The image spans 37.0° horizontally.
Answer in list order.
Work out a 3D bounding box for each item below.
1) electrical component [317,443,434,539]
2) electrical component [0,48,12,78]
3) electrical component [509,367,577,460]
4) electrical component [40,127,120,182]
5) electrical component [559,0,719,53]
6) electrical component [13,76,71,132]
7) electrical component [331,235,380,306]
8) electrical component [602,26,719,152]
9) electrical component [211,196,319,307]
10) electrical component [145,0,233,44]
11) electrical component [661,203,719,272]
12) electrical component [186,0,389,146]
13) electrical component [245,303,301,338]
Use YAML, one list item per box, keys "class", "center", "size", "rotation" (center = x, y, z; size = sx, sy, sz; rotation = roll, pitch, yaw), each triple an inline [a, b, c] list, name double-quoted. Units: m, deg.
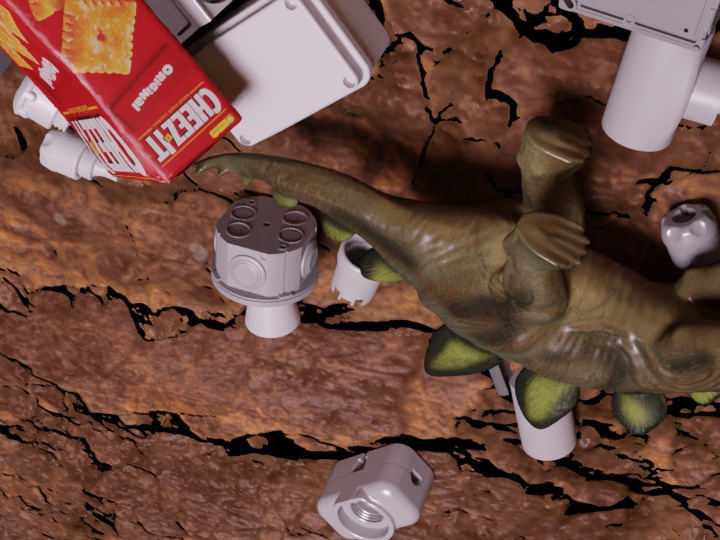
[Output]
- class: "electrical component"
  center: [0.012, 0.200, 0.952]
  size: [0.095, 0.059, 0.053]
  rotation: [-25, 115, 38]
- class: "electrical component"
  center: [-0.317, -0.176, 0.774]
  size: [0.121, 0.078, 0.063]
  rotation: [21, 156, 7]
- class: "electrical component"
  center: [0.139, 0.101, 0.819]
  size: [0.043, 0.043, 0.081]
  rotation: [2, 129, 24]
- class: "electrical component"
  center: [-0.213, -0.085, 0.827]
  size: [0.061, 0.035, 0.035]
  rotation: [23, 134, 2]
- class: "electrical component"
  center: [0.152, -0.168, 0.572]
  size: [0.096, 0.061, 0.061]
  rotation: [23, 135, 16]
- class: "electrical component"
  center: [-0.220, -0.122, 0.792]
  size: [0.062, 0.048, 0.048]
  rotation: [32, 135, -14]
- class: "electrical component"
  center: [0.000, 0.000, 0.799]
  size: [0.040, 0.040, 0.046]
  rotation: [25, 141, 3]
- class: "electrical component"
  center: [0.188, -0.106, 0.617]
  size: [0.079, 0.043, 0.077]
  rotation: [19, 134, 10]
- class: "electrical component"
  center: [-0.069, -0.014, 0.792]
  size: [0.080, 0.080, 0.051]
  rotation: [15, 128, 12]
- class: "electrical component"
  center: [-0.131, -0.207, 0.662]
  size: [0.121, 0.078, 0.063]
  rotation: [51, 152, -21]
- class: "electrical component"
  center: [0.218, -0.011, 0.692]
  size: [0.035, 0.035, 0.061]
  rotation: [-11, 125, 32]
- class: "electrical component"
  center: [-0.049, -0.138, 0.689]
  size: [0.113, 0.057, 0.078]
  rotation: [-22, 117, 37]
- class: "electrical component"
  center: [-0.070, 0.019, 0.844]
  size: [0.045, 0.045, 0.055]
  rotation: [12, 132, 16]
